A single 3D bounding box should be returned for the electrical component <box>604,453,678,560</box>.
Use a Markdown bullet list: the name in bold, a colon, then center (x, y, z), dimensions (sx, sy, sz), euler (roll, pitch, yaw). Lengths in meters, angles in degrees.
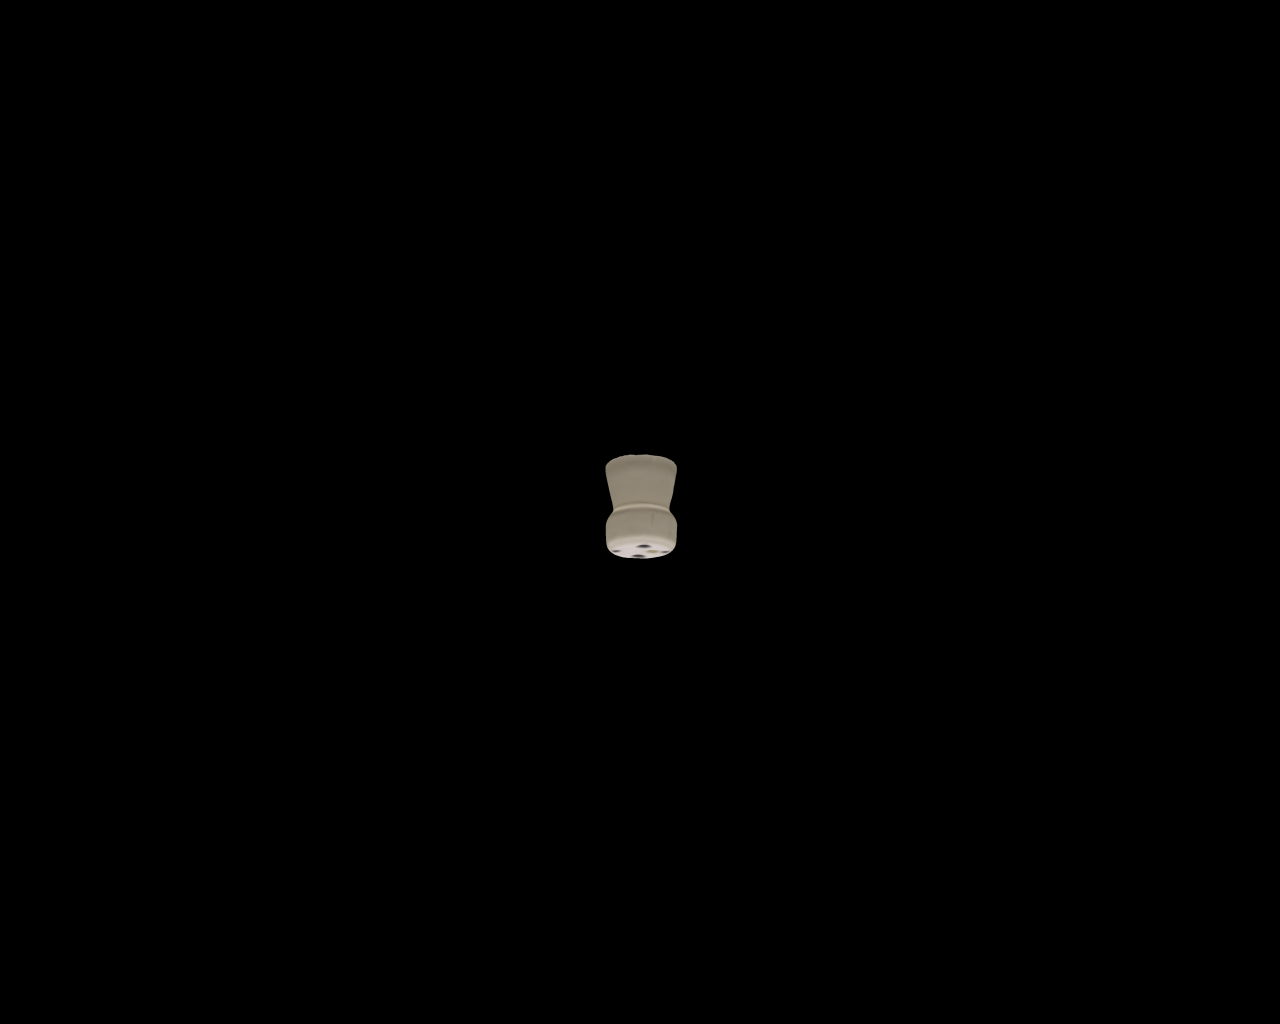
- **electrical component**: center (0.001, -0.003, 0.650), dimensions (0.045, 0.055, 0.044), euler (0, -18, 0)
